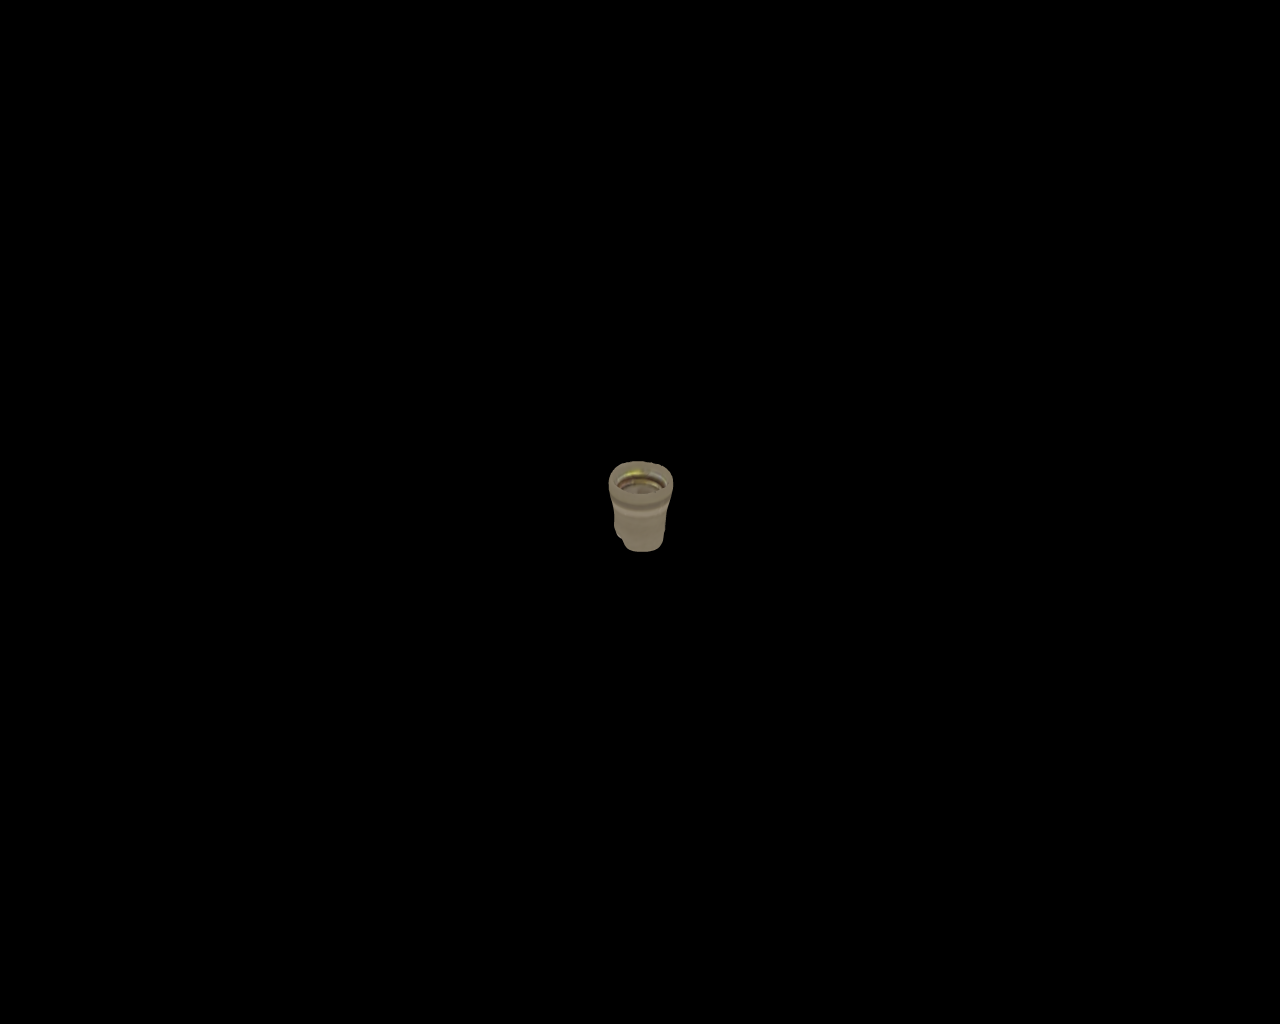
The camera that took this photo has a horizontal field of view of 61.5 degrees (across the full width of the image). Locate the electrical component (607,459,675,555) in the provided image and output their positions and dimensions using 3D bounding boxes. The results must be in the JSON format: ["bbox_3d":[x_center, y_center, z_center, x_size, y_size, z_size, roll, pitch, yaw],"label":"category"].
[{"bbox_3d":[0.001,-0.003,0.650,0.040,0.046,0.040,0,33,0],"label":"electrical component"}]
